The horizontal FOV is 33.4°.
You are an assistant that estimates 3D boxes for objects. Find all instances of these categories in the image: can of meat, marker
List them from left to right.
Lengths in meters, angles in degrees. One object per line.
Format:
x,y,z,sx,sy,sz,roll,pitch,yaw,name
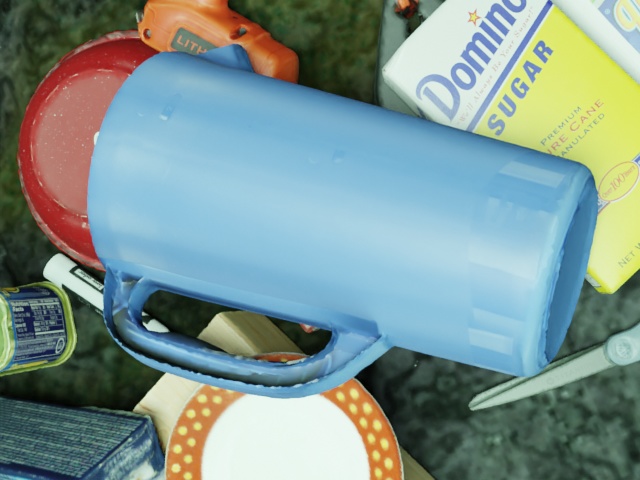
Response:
-0.220,0.061,0.677,0.102,0.084,0.057,-12,86,12,can of meat
-0.126,0.048,0.690,0.121,0.020,0.020,33,95,11,marker

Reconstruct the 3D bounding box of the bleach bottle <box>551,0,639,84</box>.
0.204,-0.129,0.600,0.103,0.068,0.251,-44,82,10,bleach bottle

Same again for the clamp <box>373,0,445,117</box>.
0.102,-0.064,0.633,0.164,0.036,0.210,-21,85,6,clamp

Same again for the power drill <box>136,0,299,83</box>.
-0.018,-0.177,0.624,0.184,0.057,0.188,30,114,13,power drill

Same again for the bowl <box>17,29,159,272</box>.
-0.129,-0.058,0.675,0.162,0.055,0.162,0,89,12,bowl

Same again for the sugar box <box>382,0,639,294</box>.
0.127,-0.064,0.588,0.176,0.048,0.093,44,93,4,sugar box

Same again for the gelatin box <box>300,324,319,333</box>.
-0.004,0.001,0.658,0.073,0.030,0.089,-39,81,9,gelatin box

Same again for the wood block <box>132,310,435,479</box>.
-0.003,0.144,0.624,0.206,0.090,0.091,43,97,11,wood block

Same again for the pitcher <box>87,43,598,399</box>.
0.008,-0.003,0.552,0.243,0.144,0.149,15,116,22,pitcher

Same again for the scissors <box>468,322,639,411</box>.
0.182,0.043,0.623,0.202,0.016,0.096,-7,86,12,scissors
